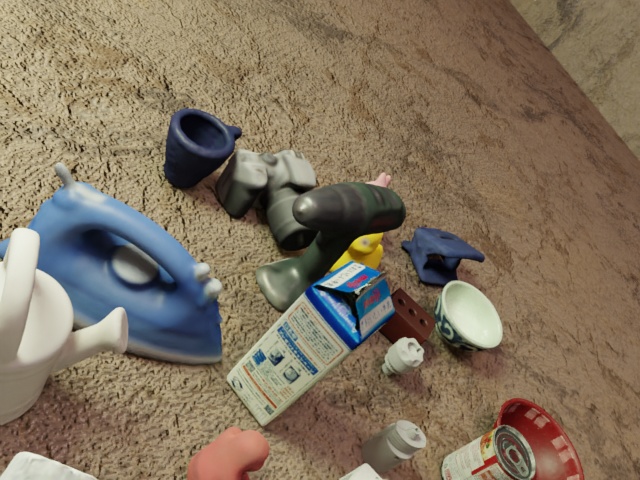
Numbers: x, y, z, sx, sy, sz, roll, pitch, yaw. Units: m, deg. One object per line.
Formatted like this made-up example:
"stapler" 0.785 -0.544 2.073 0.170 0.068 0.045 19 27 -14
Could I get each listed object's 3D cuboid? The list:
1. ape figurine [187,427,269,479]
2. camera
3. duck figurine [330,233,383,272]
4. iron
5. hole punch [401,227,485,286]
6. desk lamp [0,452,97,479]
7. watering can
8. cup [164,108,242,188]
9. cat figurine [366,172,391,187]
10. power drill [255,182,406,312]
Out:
"ape figurine" -0.080 0.215 0.552 0.076 0.092 0.077 21 42 -24
"camera" -0.057 -0.061 0.832 0.144 0.100 0.136 5 50 -38
"duck figurine" 0.064 0.010 0.881 0.105 0.086 0.077 2 52 -40
"iron" -0.187 0.030 0.598 0.259 0.141 0.118 33 38 -11
"hole punch" 0.215 0.017 1.000 0.109 0.091 0.101 7 49 -36
"desk lamp" -0.204 0.227 0.334 0.118 0.213 0.203 30 39 -15
"watering can" -0.248 0.067 0.467 0.173 0.193 0.100 -5 57 -43
"cup" -0.169 -0.122 0.800 0.091 0.094 0.118 52 39 13
"cat figurine" 0.085 -0.068 0.948 0.067 0.117 0.128 42 38 1
"power drill" 0.007 0.003 0.738 0.230 0.208 0.075 -17 65 -48
